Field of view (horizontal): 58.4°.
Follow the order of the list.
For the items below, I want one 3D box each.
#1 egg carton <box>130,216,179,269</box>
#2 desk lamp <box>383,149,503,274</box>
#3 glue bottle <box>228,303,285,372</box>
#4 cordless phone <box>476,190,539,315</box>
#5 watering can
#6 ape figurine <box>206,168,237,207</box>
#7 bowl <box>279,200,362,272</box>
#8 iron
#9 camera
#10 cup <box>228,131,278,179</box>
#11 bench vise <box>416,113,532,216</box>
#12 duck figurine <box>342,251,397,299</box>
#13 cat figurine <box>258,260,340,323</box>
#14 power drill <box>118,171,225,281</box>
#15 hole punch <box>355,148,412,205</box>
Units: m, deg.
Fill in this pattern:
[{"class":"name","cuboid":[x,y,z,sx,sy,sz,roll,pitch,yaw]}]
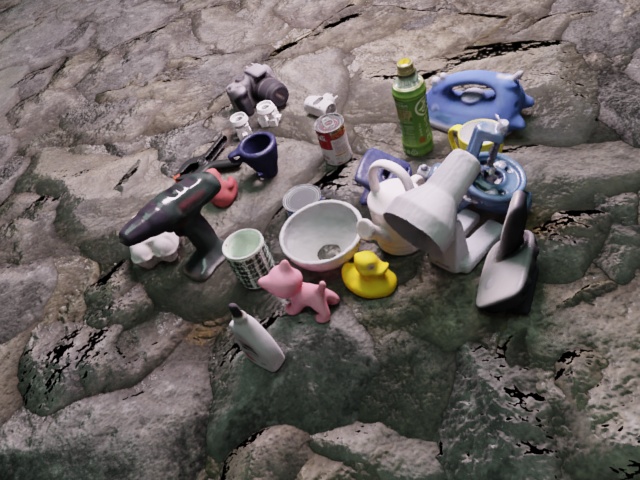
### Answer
[{"class":"egg carton","cuboid":[-0.360,-0.009,1.258,0.107,0.069,0.150,-19,46,2]},{"class":"desk lamp","cuboid":[0.217,-0.039,0.989,0.117,0.214,0.203,31,64,37]},{"class":"glue bottle","cuboid":[-0.117,0.156,0.955,0.077,0.173,0.037,17,57,31]},{"class":"cordless phone","cuboid":[0.303,0.022,0.925,0.094,0.185,0.148,5,51,23]},{"class":"watering can","cuboid":[0.136,-0.062,1.051,0.100,0.194,0.173,5,51,23]},{"class":"ape figurine","cuboid":[-0.233,-0.126,1.303,0.077,0.092,0.076,-9,47,11]},{"class":"bowl","cuboid":[0.010,0.004,1.117,0.167,0.075,0.167,-9,47,11]},{"class":"iron","cuboid":[0.325,-0.313,1.249,0.257,0.142,0.119,11,54,27]},{"class":"camera","cuboid":[-0.159,-0.400,1.519,0.143,0.101,0.136,-39,49,-17]},{"class":"cup","cuboid":[-0.145,-0.184,1.324,0.117,0.095,0.091,-21,46,0]},{"class":"bench vise","cuboid":[0.276,-0.124,1.041,0.207,0.220,0.121,-6,48,14]},{"class":"duck figurine","cuboid":[0.084,0.053,1.039,0.104,0.086,0.077,12,54,28]},{"class":"cat figurine","cuboid":[-0.040,0.084,1.032,0.127,0.118,0.067,8,52,25]},{"class":"power drill","cuboid":[-0.269,-0.018,1.137,0.075,0.209,0.230,19,58,32]},{"class":"hole punch","cuboid":[0.134,-0.130,1.184,0.100,0.091,0.109,8,53,25]}]
